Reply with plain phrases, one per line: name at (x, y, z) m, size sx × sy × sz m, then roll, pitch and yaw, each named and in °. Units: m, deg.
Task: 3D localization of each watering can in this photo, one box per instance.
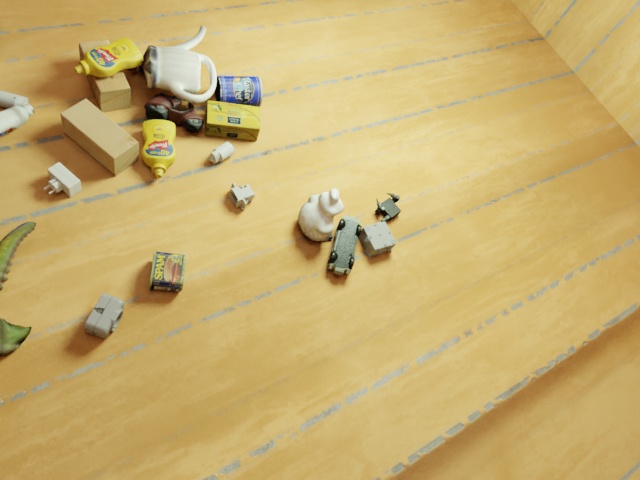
watering can at (-0.447, -0.571, 1.641) m, size 0.224 × 0.102 × 0.355 m, roll 1°, pitch 58°, yaw -23°

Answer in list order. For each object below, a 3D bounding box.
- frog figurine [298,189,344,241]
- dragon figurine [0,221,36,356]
frog figurine at (0.005, -0.076, 1.516) m, size 0.123 × 0.156 × 0.140 m, roll 2°, pitch 61°, yaw -16°
dragon figurine at (-0.769, 0.155, 1.174) m, size 0.242 × 0.121 × 0.417 m, roll 51°, pitch 59°, yaw -7°
